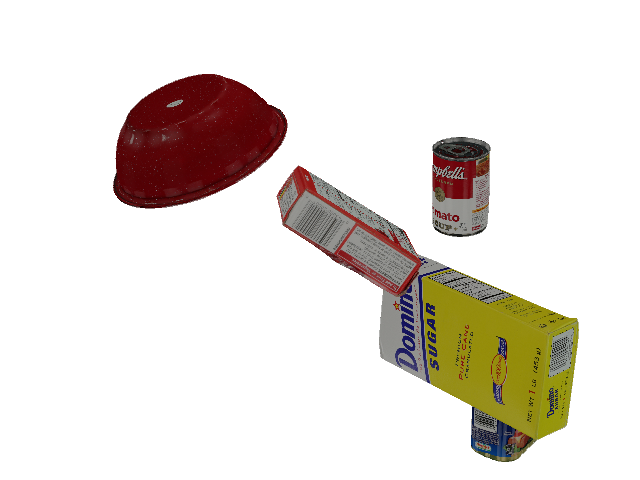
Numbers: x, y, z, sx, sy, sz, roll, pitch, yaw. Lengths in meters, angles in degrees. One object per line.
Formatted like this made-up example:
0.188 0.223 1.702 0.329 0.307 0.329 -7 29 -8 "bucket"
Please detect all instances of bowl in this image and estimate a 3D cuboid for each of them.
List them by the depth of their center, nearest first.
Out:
-0.112 -0.095 0.906 0.162 0.055 0.162 -16 32 10 "bowl"

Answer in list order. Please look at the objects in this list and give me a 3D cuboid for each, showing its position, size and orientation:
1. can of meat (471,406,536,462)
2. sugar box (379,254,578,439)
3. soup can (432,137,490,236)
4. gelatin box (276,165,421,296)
0.193 0.166 1.085 0.058 0.084 0.101 12 22 33 "can of meat"
0.122 0.081 0.864 0.048 0.093 0.176 -15 25 -41 "sugar box"
0.167 -0.064 1.273 0.068 0.102 0.068 -2 27 1 "soup can"
0.017 -0.007 0.672 0.089 0.030 0.073 32 10 -12 "gelatin box"
